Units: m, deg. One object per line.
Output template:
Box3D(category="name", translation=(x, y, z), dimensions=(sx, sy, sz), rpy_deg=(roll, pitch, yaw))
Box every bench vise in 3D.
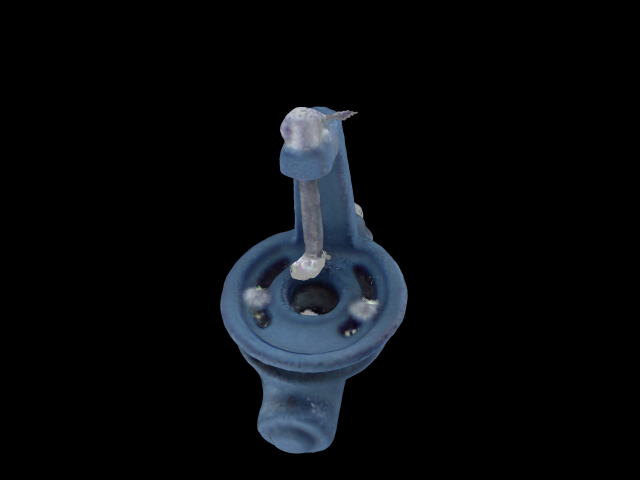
Box3D(category="bench vise", translation=(-0.008, 0.002, 0.399), dimensions=(0.121, 0.220, 0.207), rpy_deg=(-3, 28, -5))
